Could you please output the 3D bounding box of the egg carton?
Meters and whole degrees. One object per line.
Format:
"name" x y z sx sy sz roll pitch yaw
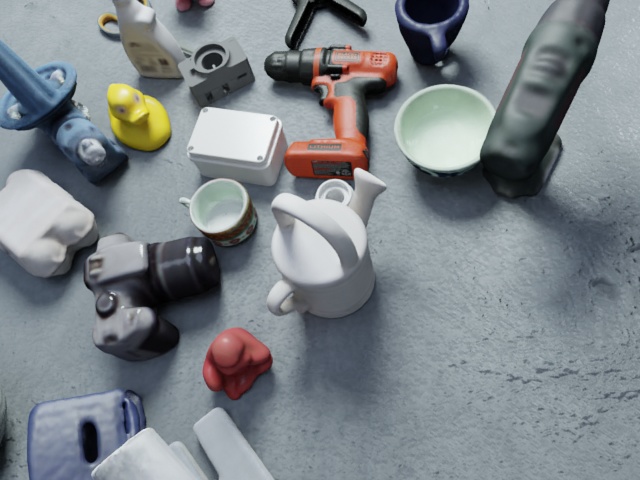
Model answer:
"egg carton" -0.363 -0.023 0.737 0.150 0.069 0.107 33 75 20

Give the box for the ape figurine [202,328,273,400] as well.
"ape figurine" -0.093 0.126 0.616 0.077 0.092 0.076 -8 66 6

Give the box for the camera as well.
"camera" -0.190 0.051 0.660 0.136 0.101 0.143 -13 65 3

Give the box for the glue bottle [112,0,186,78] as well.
"glue bottle" -0.244 -0.289 0.777 0.078 0.173 0.037 7 68 12

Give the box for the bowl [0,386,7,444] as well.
"bowl" -0.418 0.211 0.641 0.167 0.075 0.167 -3 66 8

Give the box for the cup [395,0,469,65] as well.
"cup" 0.147 -0.265 0.747 0.091 0.095 0.117 -8 66 6

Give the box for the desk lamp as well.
"desk lamp" -0.103 0.246 0.499 0.118 0.214 0.203 -39 66 -9

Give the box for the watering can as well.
"watering can" 0.004 0.001 0.599 0.100 0.194 0.173 13 69 15

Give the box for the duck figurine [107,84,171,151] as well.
"duck figurine" -0.259 -0.179 0.779 0.077 0.086 0.104 -43 67 -10

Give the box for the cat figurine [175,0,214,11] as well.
"cat figurine" -0.203 -0.413 0.854 0.067 0.118 0.128 -8 66 6

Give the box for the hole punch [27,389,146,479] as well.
"hole punch" -0.241 0.214 0.602 0.101 0.091 0.108 -18 65 1

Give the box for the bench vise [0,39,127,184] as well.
"bench vise" -0.341 -0.183 0.720 0.207 0.220 0.121 23 72 18

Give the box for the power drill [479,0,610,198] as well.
"power drill" 0.236 -0.146 0.618 0.075 0.209 0.230 24 72 18
